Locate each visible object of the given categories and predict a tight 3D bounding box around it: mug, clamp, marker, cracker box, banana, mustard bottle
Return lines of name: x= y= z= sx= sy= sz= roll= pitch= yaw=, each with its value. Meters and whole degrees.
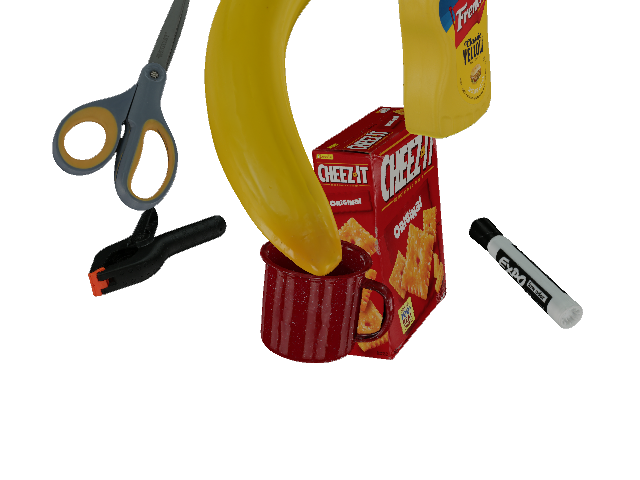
mug: x=0.004 y=0.051 z=0.887 sx=0.117 sy=0.081 sz=0.093 roll=11 pitch=22 yaw=13
clamp: x=-0.187 y=0.010 z=1.193 sx=0.120 sy=0.039 sz=0.171 roll=-3 pitch=29 yaw=29
marker: x=0.139 y=0.019 z=0.739 sx=0.020 sy=0.020 sz=0.121 roll=0 pitch=31 yaw=-28
cracker box: x=0.067 y=-0.012 z=1.077 sx=0.072 sy=0.214 sz=0.164 roll=5 pitch=23 yaw=26
banana: x=-0.020 y=-0.073 z=0.494 sx=0.069 sy=0.197 sz=0.037 roll=3 pitch=-33 yaw=1
mustard bottle: x=0.097 y=-0.183 z=0.832 sx=0.058 sy=0.191 sz=0.096 roll=15 pitch=37 yaw=33

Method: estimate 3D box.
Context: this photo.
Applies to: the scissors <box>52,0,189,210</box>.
scissors: x=-0.141 y=-0.115 z=0.774 sx=0.096 sy=0.202 sz=0.016 roll=7 pitch=-27 yaw=-19
